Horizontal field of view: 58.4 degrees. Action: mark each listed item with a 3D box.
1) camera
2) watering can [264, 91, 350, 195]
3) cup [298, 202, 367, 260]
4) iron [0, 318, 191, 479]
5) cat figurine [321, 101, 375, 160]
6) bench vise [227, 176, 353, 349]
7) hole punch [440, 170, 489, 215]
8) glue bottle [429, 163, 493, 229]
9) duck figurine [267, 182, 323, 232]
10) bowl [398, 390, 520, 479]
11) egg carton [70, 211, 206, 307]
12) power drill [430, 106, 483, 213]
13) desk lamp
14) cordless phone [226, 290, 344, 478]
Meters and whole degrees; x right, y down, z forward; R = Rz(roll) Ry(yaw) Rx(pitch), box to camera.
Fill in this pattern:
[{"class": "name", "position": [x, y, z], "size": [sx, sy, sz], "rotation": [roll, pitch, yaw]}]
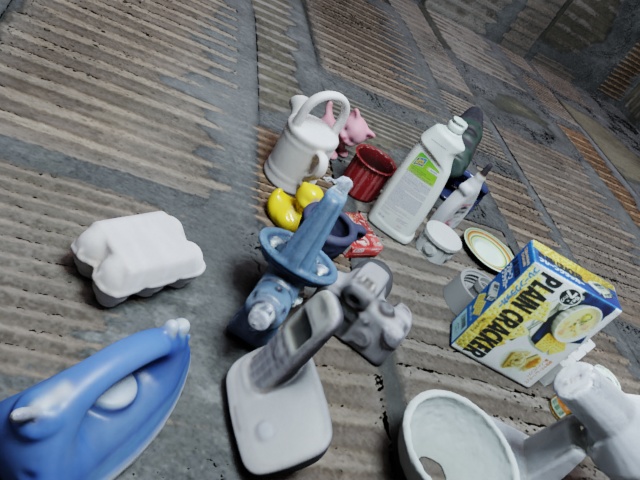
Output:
[{"class": "camera", "position": [0.078, 0.085, 0.851], "size": [0.143, 0.100, 0.137], "rotation": [38, 35, 7]}, {"class": "watering can", "position": [-0.021, -0.187, 1.015], "size": [0.101, 0.194, 0.172], "rotation": [-15, 58, -47]}, {"class": "cup", "position": [0.008, 0.003, 0.899], "size": [0.118, 0.095, 0.091], "rotation": [6, 43, -33]}, {"class": "iron", "position": [-0.193, 0.135, 0.540], "size": [0.118, 0.141, 0.259], "rotation": [41, 35, 10]}, {"class": "cat figurine", "position": [0.048, -0.234, 1.193], "size": [0.127, 0.117, 0.067], "rotation": [48, 37, 19]}, {"class": "bench vise", "position": [-0.021, 0.032, 0.731], "size": [0.122, 0.219, 0.207], "rotation": [22, 37, -16]}, {"class": "hole punch", "position": [0.332, -0.130, 1.320], "size": [0.108, 0.091, 0.101], "rotation": [39, 35, 7]}, {"class": "glue bottle", "position": [0.296, -0.090, 1.172], "size": [0.078, 0.173, 0.037], "rotation": [-10, 53, -45]}, {"class": "duck figurine", "position": [-0.032, -0.059, 0.949], "size": [0.104, 0.086, 0.078], "rotation": [36, 35, 3]}, {"class": "bowl", "position": [0.159, 0.276, 0.711], "size": [0.168, 0.074, 0.167], "rotation": [22, 37, -17]}, {"class": "egg carton", "position": [-0.223, 0.021, 0.714], "size": [0.151, 0.069, 0.107], "rotation": [-17, 59, -48]}, {"class": "power drill", "position": [0.264, -0.166, 1.206], "size": [0.075, 0.208, 0.230], "rotation": [32, 35, -2]}, {"class": "desk lamp", "position": [0.331, 0.257, 0.751], "size": [0.203, 0.213, 0.118], "rotation": [28, 35, -8]}, {"class": "cordless phone", "position": [-0.024, 0.153, 0.615], "size": [0.094, 0.185, 0.147], "rotation": [7, 43, -33]}]
